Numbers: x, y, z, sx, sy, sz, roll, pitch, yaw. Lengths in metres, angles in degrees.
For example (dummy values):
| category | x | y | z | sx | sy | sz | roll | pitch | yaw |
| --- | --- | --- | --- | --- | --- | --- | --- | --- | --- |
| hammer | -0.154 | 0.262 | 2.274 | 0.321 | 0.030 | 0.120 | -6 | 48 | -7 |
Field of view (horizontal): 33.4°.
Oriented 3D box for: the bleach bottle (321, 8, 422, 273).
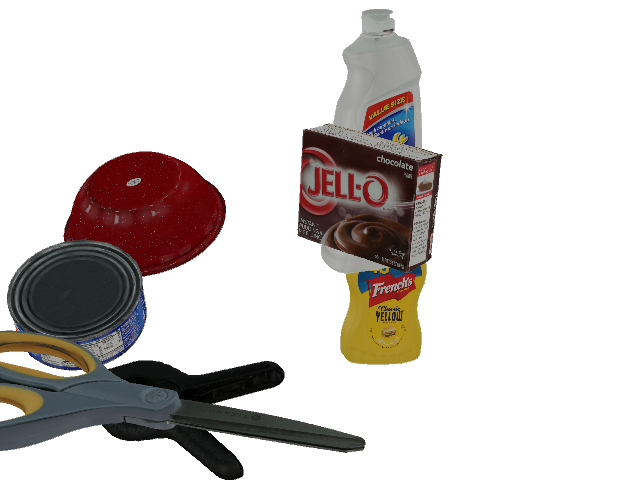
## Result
| category | x | y | z | sx | sy | sz | roll | pitch | yaw |
| --- | --- | --- | --- | --- | --- | --- | --- | --- | --- |
| bleach bottle | 0.049 | -0.098 | 1.045 | 0.102 | 0.251 | 0.068 | -9 | 24 | -17 |

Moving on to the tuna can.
| category | x | y | z | sx | sy | sz | roll | pitch | yaw |
| --- | --- | --- | --- | --- | --- | --- | --- | --- | --- |
| tuna can | -0.156 | 0.041 | 0.690 | 0.086 | 0.086 | 0.034 | 0 | -44 | 0 |

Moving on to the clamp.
| category | x | y | z | sx | sy | sz | roll | pitch | yaw |
| --- | --- | --- | --- | --- | --- | --- | --- | --- | --- |
| clamp | -0.116 | 0.131 | 0.889 | 0.172 | 0.039 | 0.120 | 15 | 36 | 20 |

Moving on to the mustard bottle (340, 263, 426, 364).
| category | x | y | z | sx | sy | sz | roll | pitch | yaw |
| --- | --- | --- | --- | --- | --- | --- | --- | --- | --- |
| mustard bottle | 0.077 | 0.050 | 1.268 | 0.096 | 0.192 | 0.058 | 0 | 14 | -13 |

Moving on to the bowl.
| category | x | y | z | sx | sy | sz | roll | pitch | yaw |
| --- | --- | --- | --- | --- | --- | --- | --- | --- | --- |
| bowl | -0.175 | -0.037 | 1.034 | 0.162 | 0.055 | 0.162 | -5 | 42 | 4 |

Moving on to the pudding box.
| category | x | y | z | sx | sy | sz | roll | pitch | yaw |
| --- | --- | --- | --- | --- | --- | --- | --- | --- | --- |
| pudding box | 0.036 | -0.035 | 0.828 | 0.114 | 0.090 | 0.039 | 18 | 26 | 33 |

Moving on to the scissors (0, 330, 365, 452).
| category | x | y | z | sx | sy | sz | roll | pitch | yaw |
| --- | --- | --- | --- | --- | --- | --- | --- | --- | --- |
| scissors | -0.090 | 0.081 | 0.475 | 0.202 | 0.016 | 0.096 | 15 | 27 | 26 |
